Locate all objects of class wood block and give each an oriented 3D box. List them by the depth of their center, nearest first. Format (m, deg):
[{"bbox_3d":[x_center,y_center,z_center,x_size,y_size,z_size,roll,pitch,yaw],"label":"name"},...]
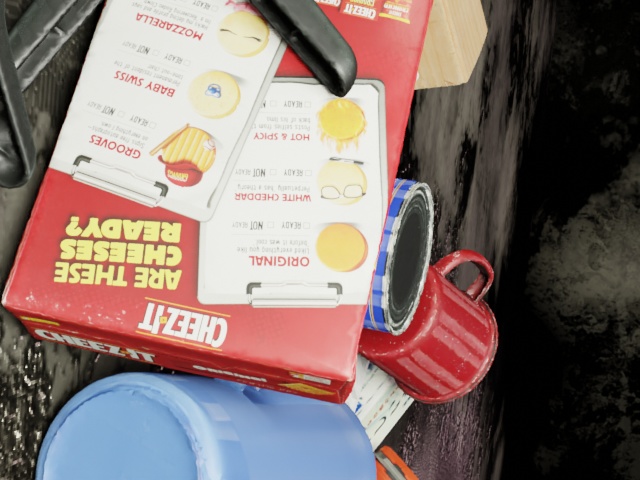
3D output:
[{"bbox_3d":[0.062,-0.231,0.857,0.090,0.091,0.206,-64,142,-44],"label":"wood block"}]

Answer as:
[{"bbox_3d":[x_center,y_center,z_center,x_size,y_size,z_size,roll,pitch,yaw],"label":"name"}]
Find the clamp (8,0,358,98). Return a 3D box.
[{"bbox_3d":[-0.079,-0.158,0.508,0.036,0.164,0.210,120,-39,-72],"label":"clamp"}]

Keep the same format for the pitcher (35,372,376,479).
[{"bbox_3d":[-0.057,0.132,0.642,0.242,0.145,0.149,31,40,-68],"label":"pitcher"}]

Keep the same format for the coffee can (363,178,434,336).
[{"bbox_3d":[-0.005,0.001,0.719,0.102,0.140,0.103,10,90,-71],"label":"coffee can"}]

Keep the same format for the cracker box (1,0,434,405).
[{"bbox_3d":[-0.043,-0.040,0.537,0.072,0.164,0.213,92,10,-70],"label":"cracker box"}]

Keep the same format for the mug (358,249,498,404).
[{"bbox_3d":[0.079,0.055,0.782,0.117,0.093,0.081,-46,136,6],"label":"mug"}]

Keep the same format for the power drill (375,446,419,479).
[{"bbox_3d":[0.006,0.262,0.867,0.187,0.057,0.184,-37,151,-15],"label":"power drill"}]

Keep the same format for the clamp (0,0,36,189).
[{"bbox_3d":[-0.148,-0.100,0.402,0.120,0.039,0.171,-31,121,-75],"label":"clamp"}]
